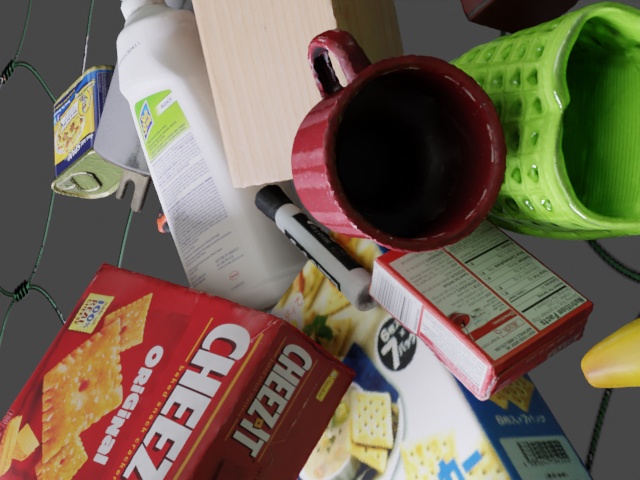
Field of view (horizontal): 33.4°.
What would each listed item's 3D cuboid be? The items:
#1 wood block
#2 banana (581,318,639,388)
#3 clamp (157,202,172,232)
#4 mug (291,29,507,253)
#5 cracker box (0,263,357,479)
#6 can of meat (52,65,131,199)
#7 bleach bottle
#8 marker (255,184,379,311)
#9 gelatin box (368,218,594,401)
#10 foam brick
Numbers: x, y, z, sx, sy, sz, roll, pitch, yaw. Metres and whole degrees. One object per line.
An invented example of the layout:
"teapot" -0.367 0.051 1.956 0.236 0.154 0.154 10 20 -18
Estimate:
"wood block" -0.014 -0.143 0.625 0.091 0.090 0.206 -8 98 29
"banana" 0.186 0.020 0.429 0.198 0.069 0.037 132 137 -57
"clamp" -0.073 -0.068 0.794 0.172 0.039 0.120 -35 59 39
"mug" 0.027 -0.051 0.534 0.117 0.093 0.082 58 166 -10
"cracker box" -0.102 0.109 0.624 0.214 0.072 0.164 11 66 53
"can of meat" -0.195 -0.094 0.940 0.102 0.057 0.084 -28 61 46
"bleach bottle" -0.076 -0.065 0.724 0.103 0.067 0.251 -31 77 44
"marker" -0.004 0.001 0.606 0.121 0.020 0.020 45 119 46
"gelatin box" 0.081 0.031 0.543 0.089 0.073 0.030 43 144 31
"foam brick" 0.114 -0.152 0.559 0.078 0.052 0.051 -38 56 41
